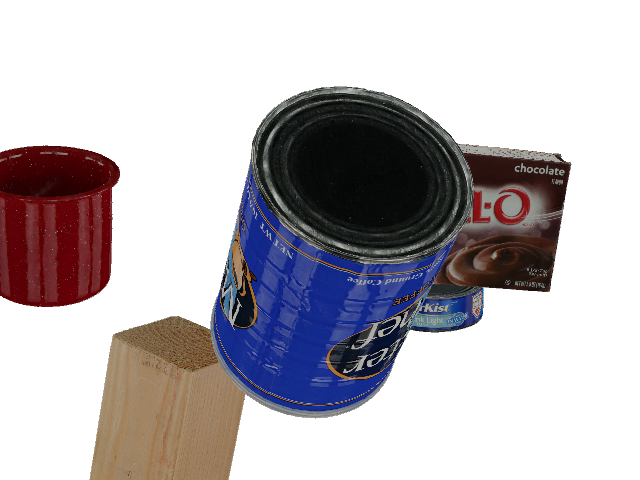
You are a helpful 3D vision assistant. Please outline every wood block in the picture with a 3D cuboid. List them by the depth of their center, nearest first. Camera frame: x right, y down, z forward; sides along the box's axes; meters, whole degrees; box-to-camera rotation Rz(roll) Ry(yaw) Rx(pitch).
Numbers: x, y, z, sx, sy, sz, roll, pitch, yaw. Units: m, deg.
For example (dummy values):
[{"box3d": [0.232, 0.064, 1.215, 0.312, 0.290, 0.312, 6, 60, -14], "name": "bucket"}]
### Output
[{"box3d": [-0.135, 0.182, 0.926, 0.090, 0.206, 0.090, 20, 18, 27], "name": "wood block"}]

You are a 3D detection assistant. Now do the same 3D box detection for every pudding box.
[{"box3d": [0.101, -0.017, 0.707, 0.113, 0.090, 0.039, 4, 19, -5], "name": "pudding box"}]

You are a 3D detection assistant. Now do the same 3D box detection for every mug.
[{"box3d": [-0.190, -0.007, 0.701, 0.117, 0.081, 0.093, -11, 30, -30], "name": "mug"}]

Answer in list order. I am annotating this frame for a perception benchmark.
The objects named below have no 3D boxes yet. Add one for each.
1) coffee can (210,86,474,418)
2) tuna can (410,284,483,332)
[{"box3d": [0.005, 0.010, 0.527, 0.102, 0.103, 0.140, 0, -37, -15], "name": "coffee can"}, {"box3d": [0.096, 0.047, 0.904, 0.086, 0.034, 0.086, -2, 18, 0], "name": "tuna can"}]
